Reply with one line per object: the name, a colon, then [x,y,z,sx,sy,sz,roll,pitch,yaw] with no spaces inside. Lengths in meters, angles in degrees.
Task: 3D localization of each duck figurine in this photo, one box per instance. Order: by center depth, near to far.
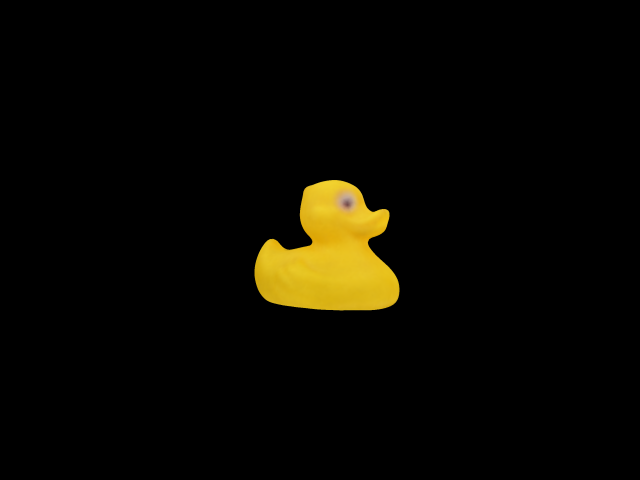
duck figurine: [0.004,0.001,0.400,0.104,0.086,0.078,1,4,24]
